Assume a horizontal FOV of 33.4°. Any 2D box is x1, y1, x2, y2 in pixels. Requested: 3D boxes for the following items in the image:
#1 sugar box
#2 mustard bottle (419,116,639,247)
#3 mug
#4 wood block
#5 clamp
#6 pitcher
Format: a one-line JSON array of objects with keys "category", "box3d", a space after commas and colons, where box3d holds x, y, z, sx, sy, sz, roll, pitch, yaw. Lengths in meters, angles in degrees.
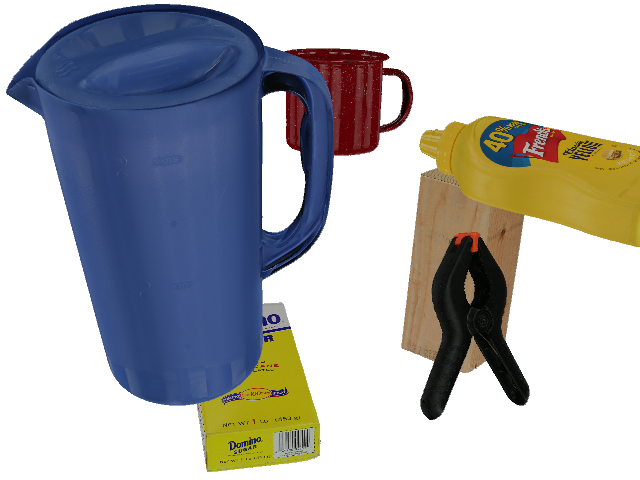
[{"category": "sugar box", "box3d": [-0.062, 0.119, 0.912, 0.093, 0.048, 0.176, -4, 33, -11]}, {"category": "mustard bottle", "box3d": [0.161, -0.052, 0.787, 0.192, 0.058, 0.096, 17, 36, 29]}, {"category": "mug", "box3d": [0.023, -0.121, 0.923, 0.117, 0.081, 0.093, -3, 16, -14]}, {"category": "wood block", "box3d": [0.159, 0.027, 1.177, 0.090, 0.206, 0.090, 19, 25, 33]}, {"category": "clamp", "box3d": [0.130, 0.081, 0.971, 0.120, 0.171, 0.039, -13, 2, -38]}, {"category": "pitcher", "box3d": [-0.085, -0.015, 0.673, 0.149, 0.243, 0.144, 28, 46, 33]}]
